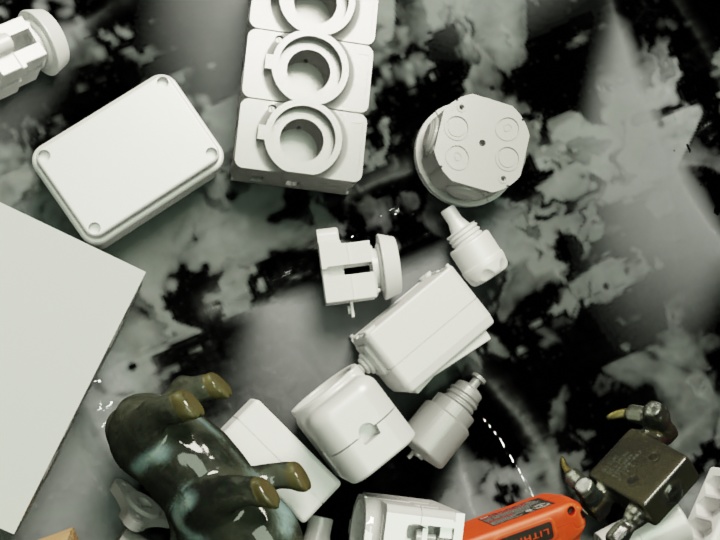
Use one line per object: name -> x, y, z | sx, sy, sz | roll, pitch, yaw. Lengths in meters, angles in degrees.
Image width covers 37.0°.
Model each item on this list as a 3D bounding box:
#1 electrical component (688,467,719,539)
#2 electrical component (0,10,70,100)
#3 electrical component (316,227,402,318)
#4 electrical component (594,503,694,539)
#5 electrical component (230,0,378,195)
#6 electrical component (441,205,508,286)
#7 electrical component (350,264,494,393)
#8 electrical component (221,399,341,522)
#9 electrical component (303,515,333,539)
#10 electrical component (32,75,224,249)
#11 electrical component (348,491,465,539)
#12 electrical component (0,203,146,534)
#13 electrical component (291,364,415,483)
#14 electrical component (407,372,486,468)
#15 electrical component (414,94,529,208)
electrical component -> 0.295, 0.196, 0.813 | 0.077, 0.047, 0.065 | 29, 80, -7
electrical component -> -0.236, -0.150, 0.743 | 0.055, 0.066, 0.048 | -35, 91, -32
electrical component -> 0.000, 0.000, 0.779 | 0.055, 0.048, 0.066 | -7, 86, -4
electrical component -> 0.208, 0.198, 0.800 | 0.065, 0.044, 0.044 | -25, 89, -8
electrical component -> -0.040, -0.137, 0.777 | 0.089, 0.062, 0.150 | 7, 83, -10
electrical component -> 0.081, -0.020, 0.802 | 0.035, 0.035, 0.061 | -33, 89, -12
electrical component -> 0.041, 0.050, 0.772 | 0.096, 0.062, 0.061 | -39, 92, -12
electrical component -> -0.071, 0.145, 0.748 | 0.083, 0.047, 0.075 | 45, 79, -3
electrical component -> -0.034, 0.203, 0.752 | 0.048, 0.048, 0.062 | 15, 75, -9
electrical component -> -0.160, -0.075, 0.749 | 0.113, 0.057, 0.078 | -35, 91, -12
electrical component -> 0.021, 0.233, 0.735 | 0.062, 0.089, 0.150 | 9, 82, -10
electrical component -> -0.233, 0.064, 0.719 | 0.105, 0.060, 0.186 | 26, 80, -7
electrical component -> -0.008, 0.104, 0.740 | 0.054, 0.095, 0.059 | -37, 92, -12
electrical component -> 0.063, 0.107, 0.782 | 0.040, 0.040, 0.078 | 41, 78, -4
electrical component -> 0.084, -0.089, 0.801 | 0.080, 0.051, 0.080 | 1, 84, -11
